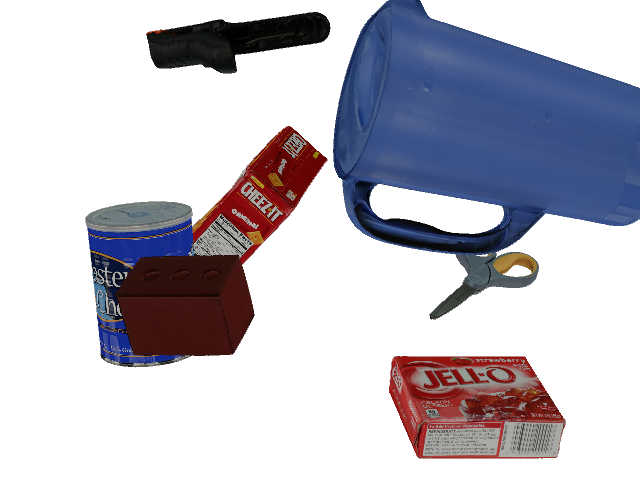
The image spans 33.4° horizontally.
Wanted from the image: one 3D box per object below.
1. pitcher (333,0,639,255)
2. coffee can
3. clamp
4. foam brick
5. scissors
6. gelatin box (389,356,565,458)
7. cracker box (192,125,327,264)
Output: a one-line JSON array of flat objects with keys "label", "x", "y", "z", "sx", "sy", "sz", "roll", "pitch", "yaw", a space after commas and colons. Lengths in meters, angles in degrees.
[{"label": "pitcher", "x": 0.135, "y": -0.076, "z": 0.810, "sx": 0.242, "sy": 0.145, "sz": 0.149, "roll": 13, "pitch": -45, "yaw": -12}, {"label": "coffee can", "x": -0.172, "y": 0.041, "z": 1.047, "sx": 0.103, "sy": 0.140, "sz": 0.103, "roll": -3, "pitch": 14, "yaw": 1}, {"label": "clamp", "x": -0.077, "y": -0.166, "z": 0.887, "sx": 0.120, "sy": 0.039, "sz": 0.172, "roll": -17, "pitch": 21, "yaw": -35}, {"label": "foam brick", "x": -0.093, "y": 0.045, "z": 0.744, "sx": 0.078, "sy": 0.051, "sz": 0.053, "roll": -2, "pitch": 28, "yaw": 14}, {"label": "scissors", "x": 0.141, "y": 0.032, "z": 1.056, "sx": 0.201, "sy": 0.016, "sz": 0.096, "roll": -12, "pitch": 39, "yaw": -44}, {"label": "gelatin box", "x": 0.092, "y": 0.098, "z": 0.642, "sx": 0.089, "sy": 0.030, "sz": 0.073, "roll": 2, "pitch": 24, "yaw": -10}, {"label": "cracker box", "x": -0.100, "y": -0.018, "z": 1.229, "sx": 0.214, "sy": 0.072, "sz": 0.164, "roll": -46, "pitch": 7, "yaw": 26}]
